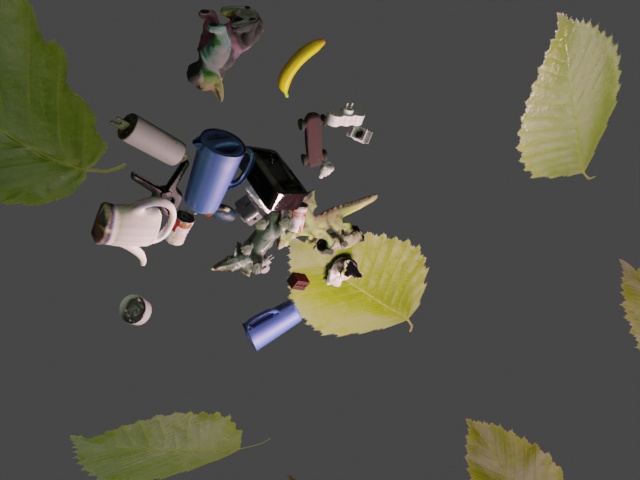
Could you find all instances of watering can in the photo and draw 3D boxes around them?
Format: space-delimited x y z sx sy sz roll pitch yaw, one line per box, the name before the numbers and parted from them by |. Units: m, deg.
watering can | -0.562 -0.017 1.530 0.224 0.106 0.341 4 142 -37

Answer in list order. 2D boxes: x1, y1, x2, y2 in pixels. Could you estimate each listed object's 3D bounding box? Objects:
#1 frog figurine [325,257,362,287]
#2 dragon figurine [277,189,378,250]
frog figurine | 0.090 0.142 2.285 0.138 0.123 0.158 -16 177 -38
dragon figurine | 0.006 -0.097 1.921 0.409 0.124 0.239 -41 136 6
